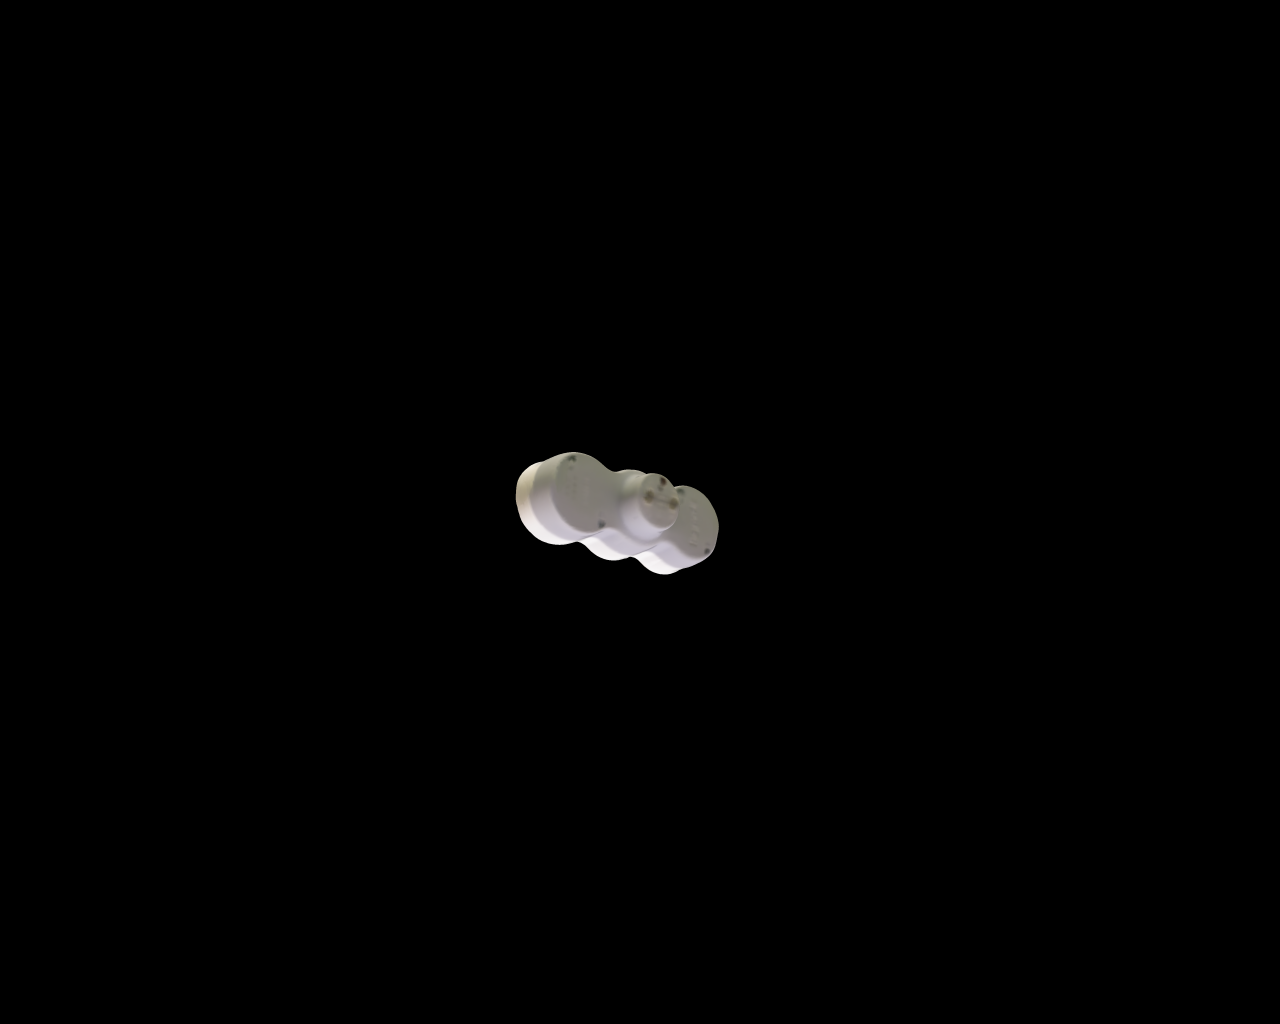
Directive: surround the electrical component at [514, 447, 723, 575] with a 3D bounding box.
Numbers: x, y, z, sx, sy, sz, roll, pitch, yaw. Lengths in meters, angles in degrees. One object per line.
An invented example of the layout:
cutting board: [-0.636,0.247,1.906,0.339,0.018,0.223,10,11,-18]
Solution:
electrical component: [0.001,-0.003,0.650,0.138,0.052,0.073,17,-27,-38]
